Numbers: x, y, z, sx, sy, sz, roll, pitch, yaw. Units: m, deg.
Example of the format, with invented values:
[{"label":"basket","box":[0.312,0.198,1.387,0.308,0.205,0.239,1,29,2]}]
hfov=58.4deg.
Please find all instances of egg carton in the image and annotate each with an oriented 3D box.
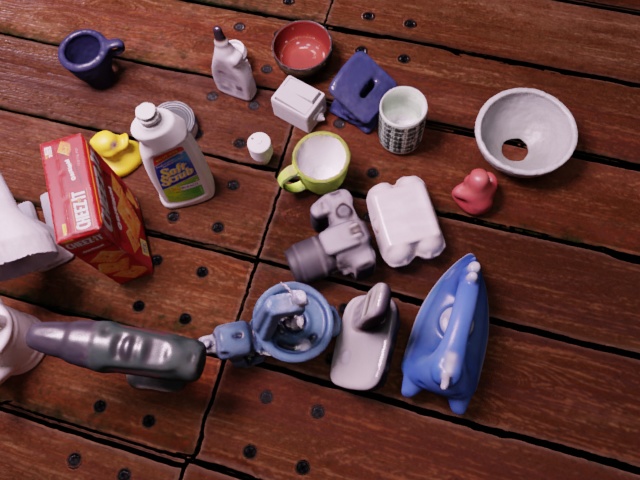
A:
[{"label":"egg carton","box":[0.138,-0.031,0.944,0.107,0.069,0.150,-15,70,-2]}]

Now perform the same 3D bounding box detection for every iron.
[{"label":"iron","box":[0.203,0.117,0.849,0.118,0.141,0.258,16,72,9]}]

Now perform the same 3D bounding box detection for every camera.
[{"label":"camera","box":[0.008,0.003,0.922,0.137,0.101,0.143,-22,70,-4]}]

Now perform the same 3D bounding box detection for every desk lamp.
[{"label":"desk lamp","box":[-0.474,-0.017,0.896,0.118,0.213,0.203,-25,71,-5]}]

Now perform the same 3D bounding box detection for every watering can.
[{"label":"watering can","box":[-0.495,0.146,0.849,0.101,0.194,0.172,-37,72,-10]}]

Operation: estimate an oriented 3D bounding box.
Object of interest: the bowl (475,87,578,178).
[{"label":"bowl","box":[0.344,-0.171,0.980,0.167,0.075,0.167,-1,70,3]}]

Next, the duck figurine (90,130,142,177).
[{"label":"duck figurine","box":[-0.374,-0.158,1.010,0.104,0.086,0.077,-17,70,-3]}]

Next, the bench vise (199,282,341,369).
[{"label":"bench vise","box":[-0.070,0.132,0.817,0.207,0.220,0.121,-31,71,-8]}]

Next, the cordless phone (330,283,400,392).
[{"label":"cordless phone","box":[0.067,0.139,0.825,0.094,0.185,0.147,10,71,7]}]

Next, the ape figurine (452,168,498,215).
[{"label":"ape figurine","box":[0.259,-0.087,0.945,0.078,0.092,0.076,-5,70,2]}]

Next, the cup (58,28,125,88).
[{"label":"cup","box":[-0.411,-0.333,1.070,0.118,0.095,0.091,-16,70,-2]}]

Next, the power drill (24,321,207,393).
[{"label":"power drill","box":[-0.267,0.167,0.821,0.229,0.208,0.075,5,70,5]}]

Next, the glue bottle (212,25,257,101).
[{"label":"glue bottle","box":[-0.161,-0.315,1.008,0.078,0.173,0.037,23,73,11]}]

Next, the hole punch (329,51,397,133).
[{"label":"hole punch","box":[0.079,-0.265,1.020,0.101,0.091,0.109,33,75,14]}]
